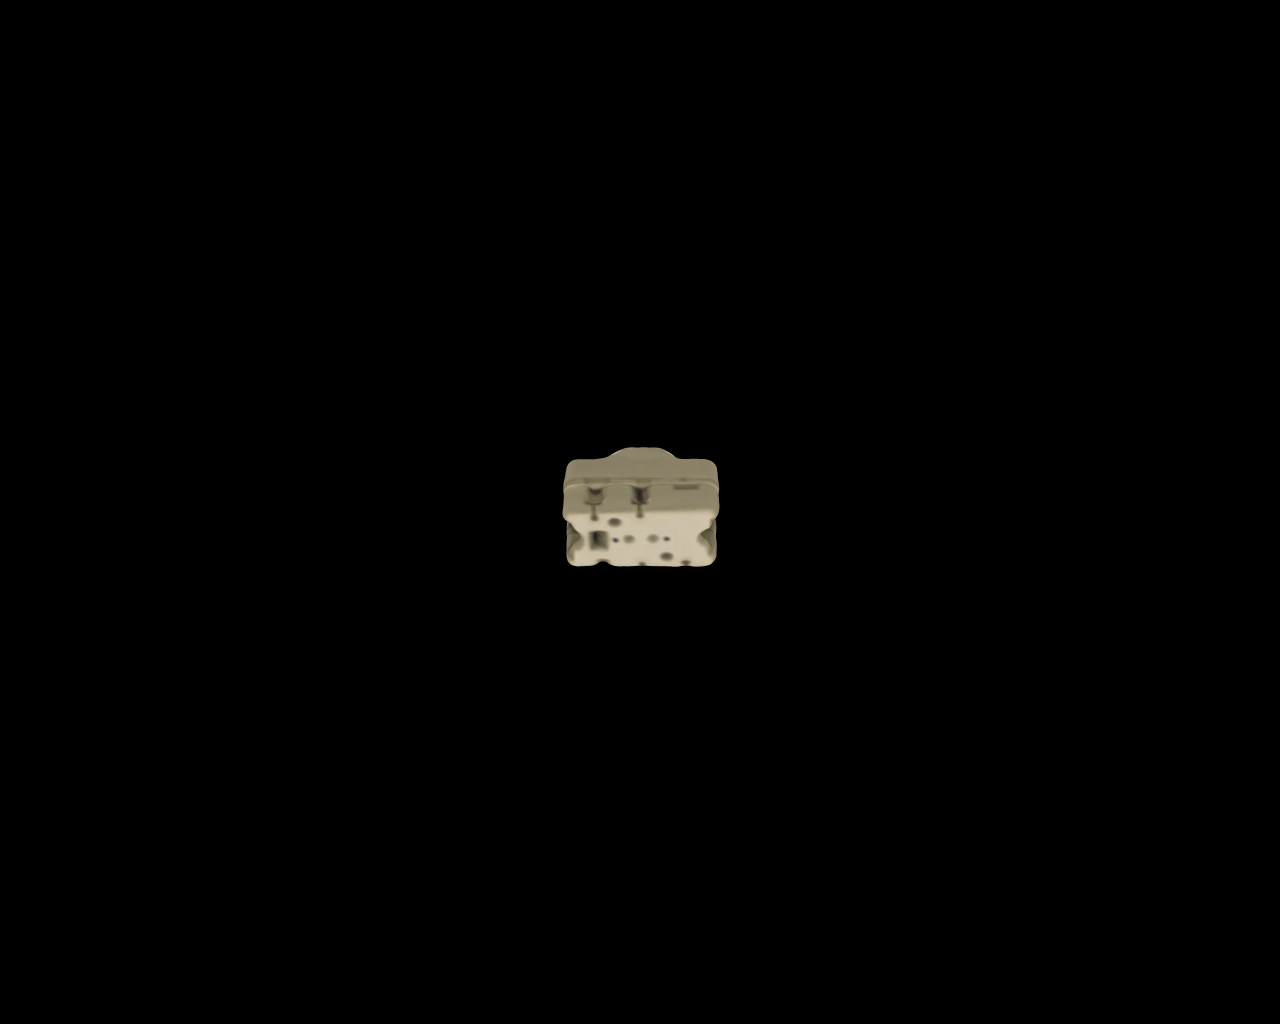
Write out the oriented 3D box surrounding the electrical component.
[{"bbox_3d":[0.001,-0.003,0.650,0.089,0.050,0.056,0,44,0],"label":"electrical component"}]
